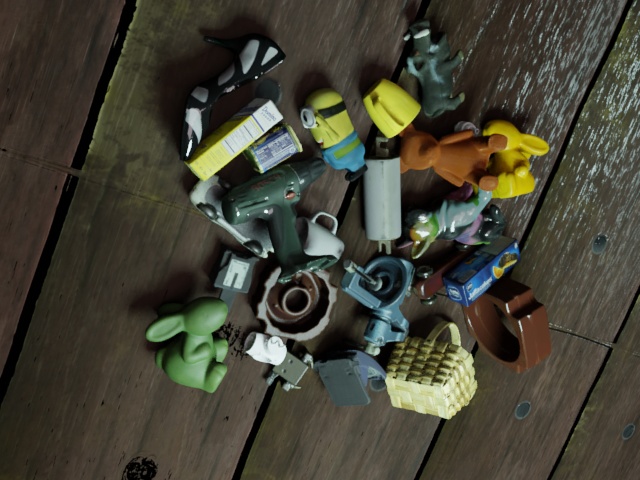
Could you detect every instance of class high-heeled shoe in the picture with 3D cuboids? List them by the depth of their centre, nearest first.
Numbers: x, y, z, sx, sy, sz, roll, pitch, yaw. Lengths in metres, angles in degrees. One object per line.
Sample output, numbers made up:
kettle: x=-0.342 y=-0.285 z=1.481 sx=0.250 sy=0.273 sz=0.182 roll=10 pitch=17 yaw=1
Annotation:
high-heeled shoe: x=-0.150 y=-0.238 z=0.917 sx=0.145 sy=0.086 sz=0.248 roll=14 pitch=86 yaw=-15

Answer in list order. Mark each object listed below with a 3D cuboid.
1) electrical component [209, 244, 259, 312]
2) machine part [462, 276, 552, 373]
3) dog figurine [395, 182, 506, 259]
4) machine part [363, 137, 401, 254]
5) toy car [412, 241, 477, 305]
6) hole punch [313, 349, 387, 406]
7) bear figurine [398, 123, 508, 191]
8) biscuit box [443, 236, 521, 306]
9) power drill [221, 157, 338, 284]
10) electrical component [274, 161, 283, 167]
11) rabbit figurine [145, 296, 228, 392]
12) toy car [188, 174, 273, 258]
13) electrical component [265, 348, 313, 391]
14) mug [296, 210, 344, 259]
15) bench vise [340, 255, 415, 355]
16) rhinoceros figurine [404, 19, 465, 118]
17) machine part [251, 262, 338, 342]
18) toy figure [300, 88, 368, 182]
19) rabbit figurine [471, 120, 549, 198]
electrical component: x=-0.170 y=0.074 z=1.030 sx=0.075 sy=0.048 sz=0.119 roll=13 pitch=100 yaw=-27
machine part: x=0.426 y=0.185 z=1.236 sx=0.087 sy=0.201 sz=0.201 roll=-27 pitch=114 yaw=-17
dog figurine: x=0.276 y=-0.024 z=1.167 sx=0.219 sy=0.109 sz=0.191 roll=-38 pitch=119 yaw=-4
machine part: x=0.126 y=-0.088 z=1.095 sx=0.079 sy=0.079 sz=0.243 roll=-12 pitch=110 yaw=-20
toy car: x=0.285 y=0.068 z=1.217 sx=0.202 sy=0.053 sz=0.089 roll=-32 pitch=117 yaw=-28
hole punch: x=0.067 y=0.283 z=1.156 sx=0.092 sy=0.142 sz=0.115 roll=-35 pitch=102 yaw=-43
bear figurine: x=0.254 y=-0.174 z=1.085 sx=0.196 sy=0.132 sz=0.120 roll=9 pitch=101 yaw=-16
biscuit box: x=0.366 y=0.065 z=1.207 sx=0.203 sy=0.059 sz=0.062 roll=-34 pitch=120 yaw=-26
power drill: x=-0.046 y=-0.039 z=0.962 sx=0.232 sy=0.086 sz=0.207 roll=-20 pitch=85 yaw=-32
electrical component: x=-0.088 y=-0.114 z=1.025 sx=0.063 sy=0.021 sz=0.094 roll=42 pitch=87 yaw=-27
rabbit figurine: x=-0.233 y=0.169 z=0.996 sx=0.159 sy=0.121 sz=0.170 roll=19 pitch=113 yaw=-6
toy car: x=-0.152 y=-0.044 z=1.001 sx=0.201 sy=0.056 sz=0.073 roll=41 pitch=80 yaw=-29
electrical component: x=-0.059 y=0.274 z=1.143 sx=0.078 sy=0.045 sz=0.102 roll=29 pitch=90 yaw=0
mug: x=-0.002 y=-0.003 z=1.067 sx=0.107 sy=0.081 sz=0.109 roll=22 pitch=99 yaw=-37
bench vise: x=0.109 y=0.117 z=1.114 sx=0.240 sy=0.129 sz=0.223 roll=38 pitch=80 yaw=-45
rhinoceros figurine: x=0.222 y=-0.342 z=1.070 sx=0.112 sy=0.073 sz=0.190 roll=-19 pitch=114 yaw=-6
machine part: x=-0.052 y=0.118 z=1.091 sx=0.179 sy=0.056 sz=0.179 roll=-6 pitch=106 yaw=-21
toy figure: x=0.031 y=-0.200 z=1.020 sx=0.089 sy=0.082 sz=0.180 roll=-46 pitch=111 yaw=-26
rabbit figurine: x=0.416 y=-0.183 z=1.176 sx=0.162 sy=0.122 sz=0.173 roll=-16 pitch=92 yaw=-12
